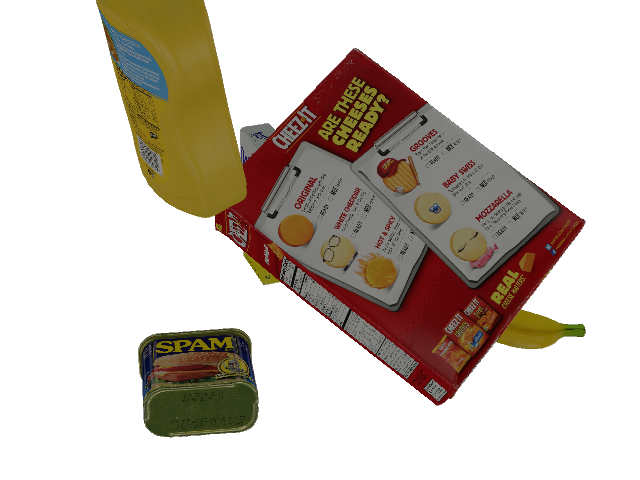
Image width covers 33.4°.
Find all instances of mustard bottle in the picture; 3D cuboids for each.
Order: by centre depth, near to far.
[{"bbox_3d":[-0.096,-0.110,0.652,0.058,0.191,0.096,-29,46,-20],"label":"mustard bottle"}]

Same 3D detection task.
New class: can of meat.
[{"bbox_3d":[-0.106,0.124,0.925,0.102,0.057,0.084,-3,27,-9],"label":"can of meat"}]

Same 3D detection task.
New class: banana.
[{"bbox_3d":[0.149,0.063,1.016,0.198,0.037,0.069,25,16,38],"label":"banana"}]

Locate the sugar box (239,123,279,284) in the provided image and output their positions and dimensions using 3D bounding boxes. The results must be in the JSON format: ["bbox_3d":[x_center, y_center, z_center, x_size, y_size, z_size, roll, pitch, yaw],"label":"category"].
[{"bbox_3d":[-0.067,-0.045,1.303,0.048,0.176,0.093,-11,26,-18],"label":"sugar box"}]

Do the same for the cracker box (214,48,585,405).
[{"bbox_3d":[0.055,-0.011,0.774,0.214,0.164,0.072,38,-21,9],"label":"cracker box"}]
